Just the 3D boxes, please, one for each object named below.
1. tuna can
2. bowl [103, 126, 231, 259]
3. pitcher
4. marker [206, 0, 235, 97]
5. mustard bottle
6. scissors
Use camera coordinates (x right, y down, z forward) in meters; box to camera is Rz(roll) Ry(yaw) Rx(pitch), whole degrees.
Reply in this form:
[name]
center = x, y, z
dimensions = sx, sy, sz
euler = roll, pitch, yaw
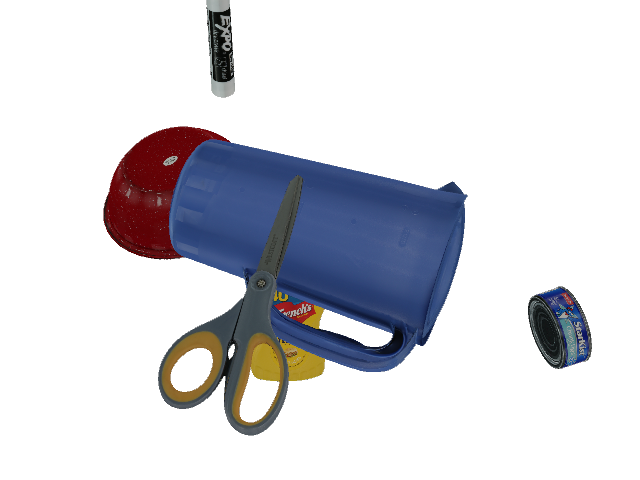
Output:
[tuna can]
center = 0.259, 0.095, 1.163
dimensions = 0.033, 0.086, 0.086
euler = -17, 3, -10
[bowl]
center = -0.137, -0.059, 1.019
dimensions = 0.162, 0.162, 0.055
euler = 0, -42, 13
[pitcher]
center = -0.005, 0.003, 0.912
dimensions = 0.243, 0.145, 0.149
euler = 16, 19, 12
[marker]
center = -0.076, -0.161, 0.804
dimensions = 0.020, 0.020, 0.121
euler = 0, -44, -1
[mustard bottle]
center = -0.040, 0.084, 1.362
dimensions = 0.096, 0.192, 0.058
euler = -1, 20, -8
[scissors]
center = -0.060, 0.040, 0.737
dimensions = 0.096, 0.201, 0.016
euler = -3, -33, 4
